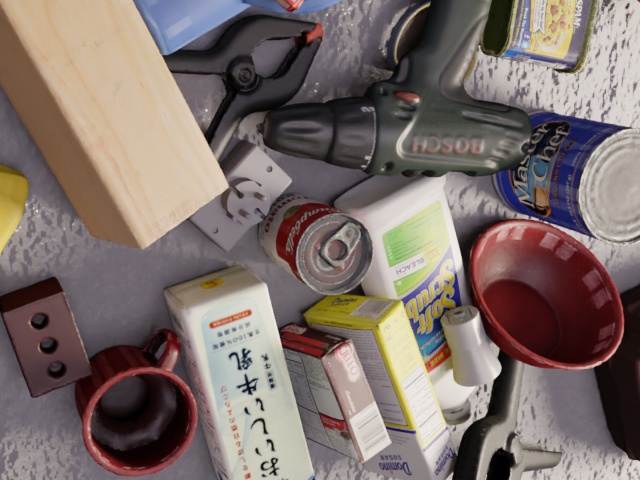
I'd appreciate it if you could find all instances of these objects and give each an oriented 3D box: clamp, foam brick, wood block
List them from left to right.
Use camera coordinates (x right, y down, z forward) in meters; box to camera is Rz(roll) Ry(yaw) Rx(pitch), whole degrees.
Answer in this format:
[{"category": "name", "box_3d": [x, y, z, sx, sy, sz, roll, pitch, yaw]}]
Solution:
[{"category": "foam brick", "box_3d": [-0.222, 0.078, 0.860, 0.053, 0.051, 0.078, -21, 110, -16]}, {"category": "wood block", "box_3d": [-0.164, -0.105, 0.780, 0.090, 0.091, 0.206, -39, 117, -26]}, {"category": "clamp", "box_3d": [-0.068, -0.124, 0.882, 0.171, 0.039, 0.120, -24, 112, -16]}, {"category": "clamp", "box_3d": [0.169, 0.185, 1.002, 0.209, 0.036, 0.164, -33, 112, -52]}]

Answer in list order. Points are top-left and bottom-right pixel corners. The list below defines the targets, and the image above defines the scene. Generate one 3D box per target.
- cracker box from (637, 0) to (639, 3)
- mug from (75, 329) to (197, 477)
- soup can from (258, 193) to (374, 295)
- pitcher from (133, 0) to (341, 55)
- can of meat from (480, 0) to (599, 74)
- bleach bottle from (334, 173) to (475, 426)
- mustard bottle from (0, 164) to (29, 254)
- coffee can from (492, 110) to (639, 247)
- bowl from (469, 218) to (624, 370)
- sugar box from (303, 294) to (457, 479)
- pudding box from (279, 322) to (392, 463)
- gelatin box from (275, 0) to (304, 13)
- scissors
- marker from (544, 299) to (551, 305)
[{"category": "cracker box", "box_3d": [0.315, -0.299, 0.957, 0.213, 0.072, 0.164, 36, 67, -24]}, {"category": "mug", "box_3d": [-0.151, 0.126, 0.883, 0.093, 0.082, 0.117, 26, 92, -25]}, {"category": "soup can", "box_3d": [-0.006, 0.001, 0.901, 0.068, 0.102, 0.068, -5, 104, -21]}, {"category": "pitcher", "box_3d": [-0.047, -0.241, 0.810, 0.242, 0.149, 0.145, -36, 117, -7]}, {"category": "can of meat", "box_3d": [0.198, -0.207, 0.960, 0.083, 0.057, 0.102, 6, 99, -21]}, {"category": "bleach bottle", "box_3d": [0.098, 0.058, 0.981, 0.102, 0.068, 0.251, -29, 114, -17]}, {"category": "mustard bottle", "box_3d": [-0.293, 0.030, 0.816, 0.096, 0.058, 0.192, 14, 97, -24]}, {"category": "coffee can", "box_3d": [0.235, -0.059, 0.963, 0.102, 0.140, 0.103, -5, 104, -21]}, {"category": "bowl", "box_3d": [0.200, 0.061, 0.997, 0.162, 0.162, 0.055, 12, 142, -17]}, {"category": "sugar box", "box_3d": [0.057, 0.135, 0.961, 0.048, 0.094, 0.176, -38, 117, -34]}, {"category": "pudding box", "box_3d": [0.007, 0.133, 0.942, 0.039, 0.090, 0.113, -30, 112, -28]}, {"category": "gelatin box", "box_3d": [-0.030, -0.215, 0.744, 0.089, 0.030, 0.073, 38, 88, -12]}, {"category": "scissors", "box_3d": [0.137, -0.221, 0.955, 0.096, 0.016, 0.201, 40, 86, -26]}, {"category": "marker", "box_3d": [0.219, 0.065, 1.053, 0.121, 0.020, 0.020, -8, 105, -20]}]
